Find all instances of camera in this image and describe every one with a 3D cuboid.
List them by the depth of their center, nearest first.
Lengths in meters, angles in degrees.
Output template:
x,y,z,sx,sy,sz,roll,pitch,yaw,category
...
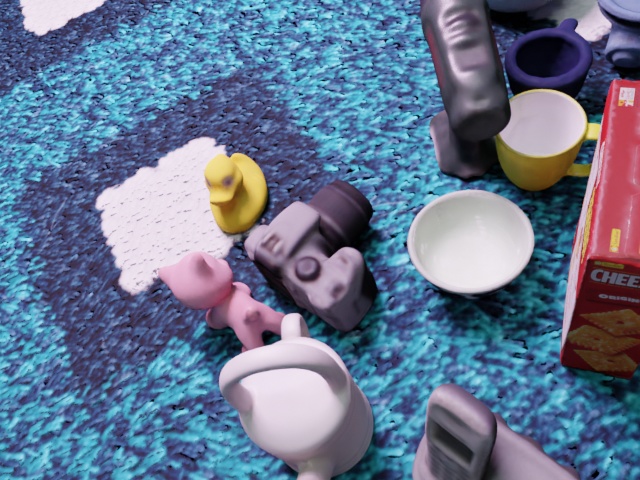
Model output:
x,y,z,sx,sy,sz,roll,pitch,yaw,category
0.006,0.002,0.622,0.142,0.101,0.137,32,73,30,camera

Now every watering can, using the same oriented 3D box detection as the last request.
x,y,z,sx,sy,sz,roll,pitch,yaw,category
-0.016,0.142,0.486,0.101,0.194,0.172,-31,56,-4,watering can

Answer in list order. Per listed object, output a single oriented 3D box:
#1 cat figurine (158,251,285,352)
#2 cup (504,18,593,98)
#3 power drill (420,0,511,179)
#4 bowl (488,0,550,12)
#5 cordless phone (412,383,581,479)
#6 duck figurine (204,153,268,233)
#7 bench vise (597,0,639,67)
x,y,z,sx,sy,sz,roll,pitch,yaw,category
-0.106,0.059,0.609,0.127,0.118,0.067,30,71,29,cat figurine
0.267,-0.190,0.669,0.091,0.095,0.118,23,68,27,cup
0.152,-0.178,0.626,0.075,0.209,0.229,-12,57,9,power drill
0.272,-0.368,0.789,0.167,0.075,0.167,-7,58,12,bowl
0.136,0.179,0.425,0.147,0.185,0.094,30,71,29,cordless phone
-0.112,-0.072,0.711,0.077,0.086,0.104,-2,59,15,duck figurine
0.378,-0.342,0.654,0.121,0.220,0.207,1,60,17,bench vise
